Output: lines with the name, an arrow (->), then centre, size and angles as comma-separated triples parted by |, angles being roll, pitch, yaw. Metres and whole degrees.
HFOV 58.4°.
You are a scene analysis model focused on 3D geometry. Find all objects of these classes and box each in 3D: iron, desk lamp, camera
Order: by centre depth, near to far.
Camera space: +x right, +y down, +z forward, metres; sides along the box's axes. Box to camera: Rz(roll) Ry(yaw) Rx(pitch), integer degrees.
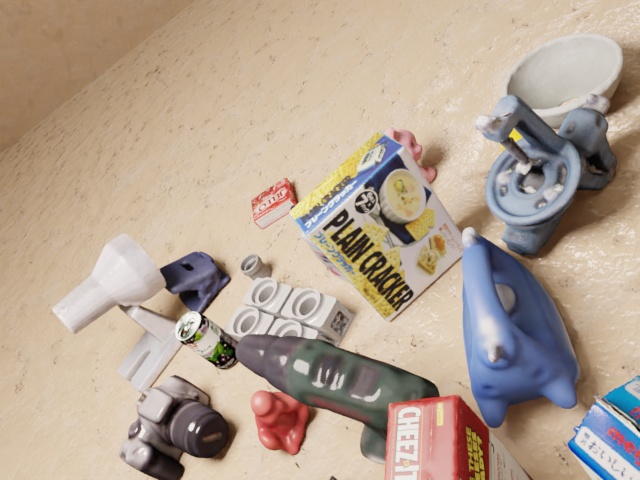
iron -> 0.196, 0.067, 0.650 | 0.118, 0.142, 0.258 | -24, 42, 22
camera -> -0.210, 0.278, 0.833 | 0.136, 0.101, 0.143 | 6, 59, 44
desk lamp -> -0.333, 0.124, 0.992 | 0.117, 0.214, 0.203 | 16, 66, 47

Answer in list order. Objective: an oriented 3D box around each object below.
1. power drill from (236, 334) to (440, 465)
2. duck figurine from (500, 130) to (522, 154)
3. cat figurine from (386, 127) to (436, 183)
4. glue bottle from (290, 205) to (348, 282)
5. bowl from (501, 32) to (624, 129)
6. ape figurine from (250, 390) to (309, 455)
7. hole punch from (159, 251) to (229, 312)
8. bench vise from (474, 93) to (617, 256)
power drill -> 0.039, 0.178, 0.626 | 0.228, 0.209, 0.076 | 2, 56, 41
duck figurine -> 0.281, -0.119, 0.796 | 0.077, 0.086, 0.104 | -9, 49, 35
cat figurine -> 0.126, -0.119, 0.903 | 0.067, 0.118, 0.128 | -7, 50, 36
glue bottle -> 0.008, 0.003, 0.846 | 0.077, 0.174, 0.037 | 12, 63, 46
bowl -> 0.356, -0.218, 0.834 | 0.167, 0.075, 0.167 | -23, 42, 23
ape figurine -> -0.059, 0.230, 0.756 | 0.078, 0.092, 0.076 | -41, 38, 2
hole punch -> -0.240, 0.066, 1.066 | 0.101, 0.091, 0.108 | -51, 39, -10
bench vise -> 0.263, -0.114, 0.698 | 0.121, 0.220, 0.207 | 8, 60, 44
